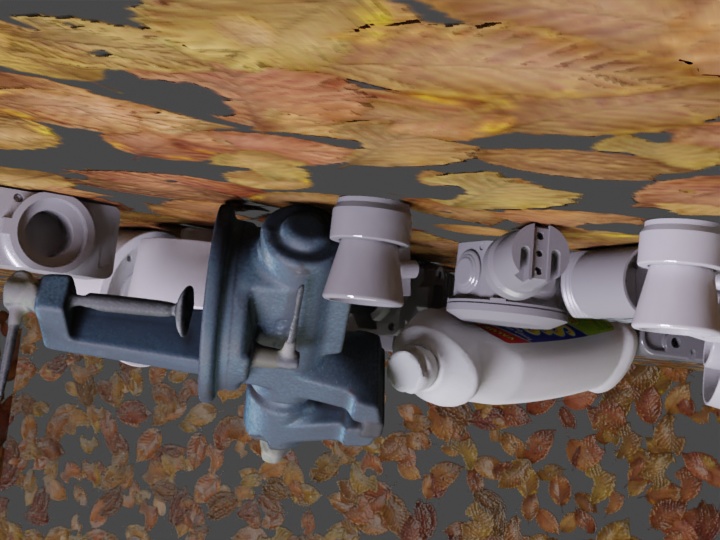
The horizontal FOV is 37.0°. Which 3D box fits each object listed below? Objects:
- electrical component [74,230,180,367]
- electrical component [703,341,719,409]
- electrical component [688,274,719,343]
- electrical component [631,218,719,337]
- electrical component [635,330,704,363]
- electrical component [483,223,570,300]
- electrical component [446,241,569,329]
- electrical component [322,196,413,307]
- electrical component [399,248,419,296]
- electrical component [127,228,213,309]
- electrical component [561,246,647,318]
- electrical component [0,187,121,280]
[{"bbox_3d":[-0.187,0.019,0.860,0.060,0.108,0.108,10,178,36],"label":"electrical component"},{"bbox_3d":[0.268,0.051,0.722,0.064,0.099,0.099,12,176,10],"label":"electrical component"},{"bbox_3d":[0.227,0.017,0.638,0.056,0.050,0.089,3,174,32],"label":"electrical component"},{"bbox_3d":[0.164,0.004,0.548,0.045,0.055,0.045,6,175,1],"label":"electrical component"},{"bbox_3d":[0.265,0.048,0.901,0.095,0.053,0.059,8,174,-13],"label":"electrical component"},{"bbox_3d":[0.096,-0.005,0.618,0.040,0.040,0.046,7,168,-9],"label":"electrical component"},{"bbox_3d":[0.099,0.011,0.715,0.080,0.051,0.080,6,175,1],"label":"electrical component"},{"bbox_3d":[0.005,-0.009,0.586,0.045,0.055,0.045,6,175,1],"label":"electrical component"},{"bbox_3d":[0.000,0.000,0.753,0.055,0.048,0.066,1,178,-30],"label":"electrical component"},{"bbox_3d":[-0.117,0.001,0.808,0.108,0.060,0.108,6,175,1],"label":"electrical component"},{"bbox_3d":[0.154,0.008,0.664,0.043,0.043,0.081,9,174,-25],"label":"electrical component"},{"bbox_3d":[-0.211,-0.023,0.716,0.089,0.050,0.056,9,174,-29],"label":"electrical component"}]
